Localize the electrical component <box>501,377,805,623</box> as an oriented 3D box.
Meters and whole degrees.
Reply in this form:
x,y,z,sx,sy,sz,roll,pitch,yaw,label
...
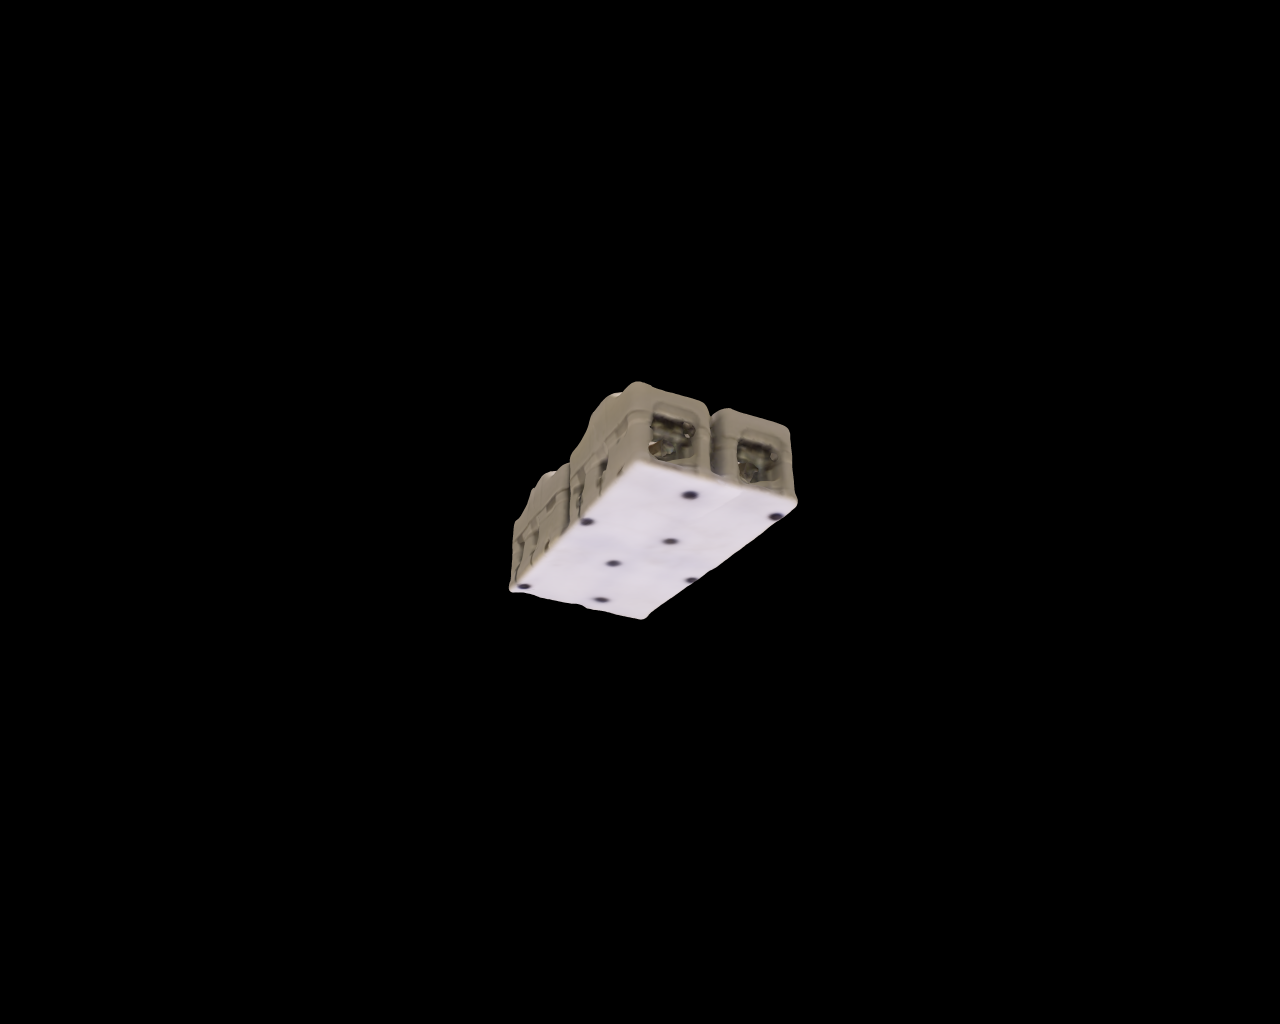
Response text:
x,y,z,sx,sy,sz,roll,pitch,yaw,label
0.001,-0.003,0.650,0.105,0.060,0.186,14,-32,-24,electrical component
